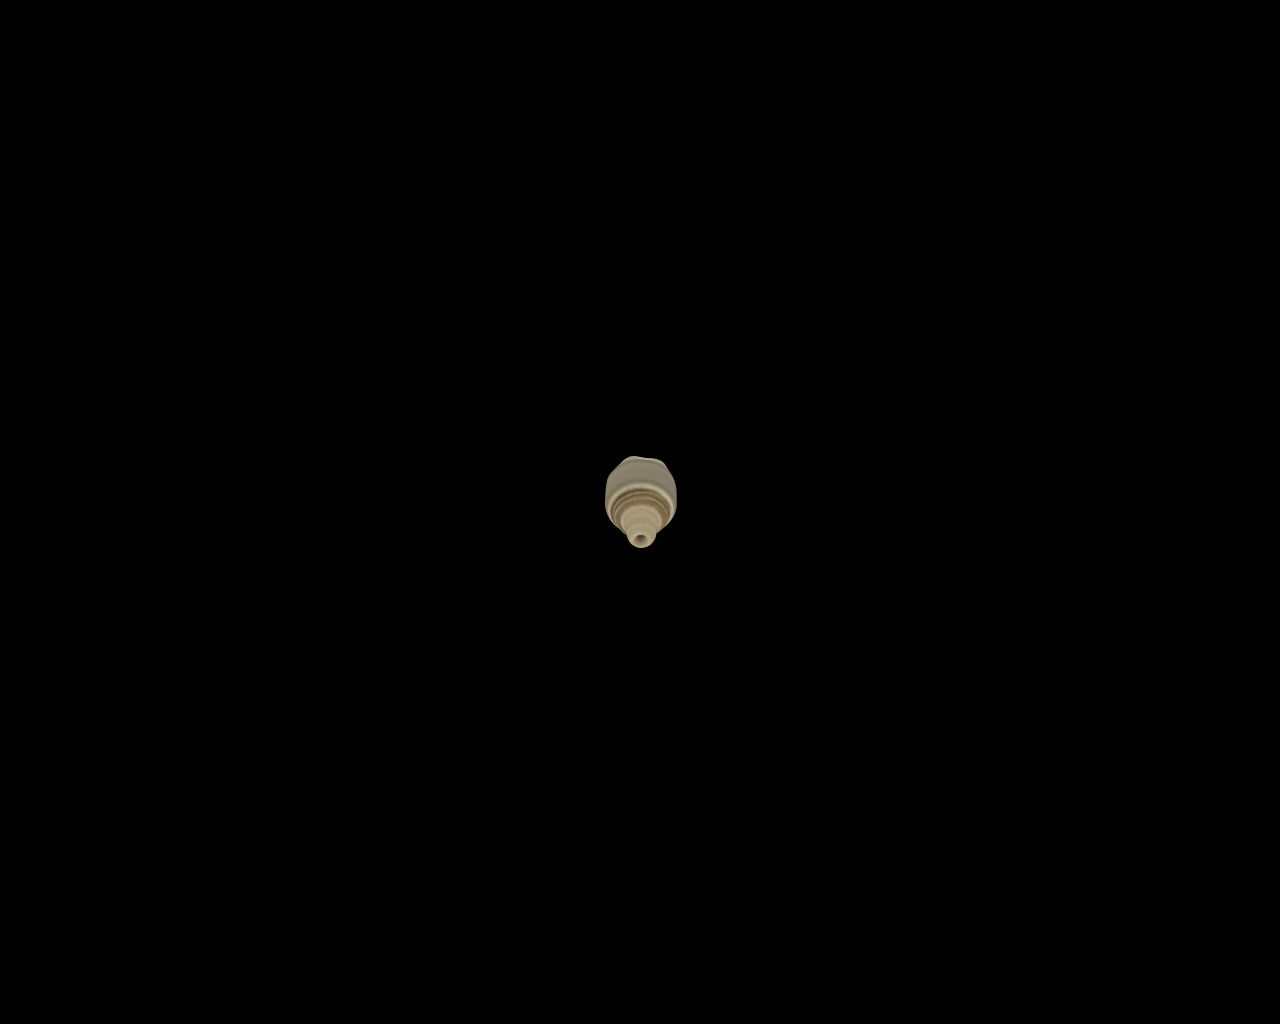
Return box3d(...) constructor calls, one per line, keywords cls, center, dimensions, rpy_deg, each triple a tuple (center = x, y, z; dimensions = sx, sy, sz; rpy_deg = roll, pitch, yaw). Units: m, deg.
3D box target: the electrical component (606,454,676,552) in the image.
box3d(cls="electrical component", center=(0.001, -0.003, 0.650), dimensions=(0.043, 0.043, 0.062), rpy_deg=(0, 40, 0))
